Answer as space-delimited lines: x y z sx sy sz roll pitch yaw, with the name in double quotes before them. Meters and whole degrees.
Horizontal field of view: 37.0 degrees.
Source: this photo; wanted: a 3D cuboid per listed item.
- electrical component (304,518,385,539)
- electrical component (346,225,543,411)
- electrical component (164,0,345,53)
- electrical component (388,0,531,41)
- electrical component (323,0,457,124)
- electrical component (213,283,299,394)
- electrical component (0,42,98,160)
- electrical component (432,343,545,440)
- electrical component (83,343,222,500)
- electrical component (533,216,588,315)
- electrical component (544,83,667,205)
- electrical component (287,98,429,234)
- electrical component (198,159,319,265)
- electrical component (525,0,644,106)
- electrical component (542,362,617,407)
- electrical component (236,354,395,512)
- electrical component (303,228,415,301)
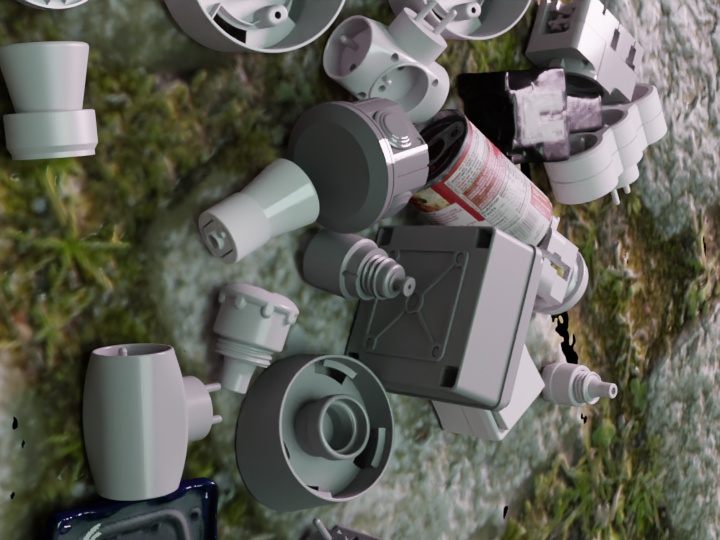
"electrical component" -0.017 0.192 0.687 0.065 0.047 0.076 -48 123 -31
"electrical component" 0.053 0.029 0.702 0.056 0.109 0.108 25 76 -40
"electrical component" -0.061 -0.171 0.606 0.099 0.064 0.099 -4 96 -44
"electrical component" 0.065 -0.204 0.728 0.099 0.064 0.099 -4 96 -44
"electrical component" 0.029 -0.141 0.694 0.077 0.044 0.079 22 120 -43
"electrical component" -0.066 0.041 0.632 0.048 0.048 0.062 21 85 -43
"electrical component" -0.155 -0.084 0.534 0.045 0.045 0.055 -12 102 -43
"electrical component" 0.083 0.066 0.767 0.062 0.061 0.096 -43 121 -34
"electrical component" -0.108 0.079 0.592 0.079 0.043 0.077 -6 97 -45
"electrical component" 0.136 -0.001 0.818 0.057 0.058 0.078 33 70 -38
"electrical component" 0.206 -0.090 0.882 0.138 0.052 0.073 -42 121 -35
"electrical component" -0.002 -0.066 0.663 0.051 0.080 0.080 -24 109 -47
"electrical component" -0.062 -0.032 0.633 0.065 0.044 0.044 -35 117 -32
"electrical component" 0.177 -0.168 0.850 0.089 0.050 0.055 30 72 -42
"electrical component" 0.176 0.093 0.860 0.035 0.061 0.035 -4 95 -44
"electrical component" -0.028 0.101 0.675 0.099 0.064 0.099 10 74 -38
"electrical component" 0.000 0.000 0.674 0.040 0.078 0.040 -27 125 -44
